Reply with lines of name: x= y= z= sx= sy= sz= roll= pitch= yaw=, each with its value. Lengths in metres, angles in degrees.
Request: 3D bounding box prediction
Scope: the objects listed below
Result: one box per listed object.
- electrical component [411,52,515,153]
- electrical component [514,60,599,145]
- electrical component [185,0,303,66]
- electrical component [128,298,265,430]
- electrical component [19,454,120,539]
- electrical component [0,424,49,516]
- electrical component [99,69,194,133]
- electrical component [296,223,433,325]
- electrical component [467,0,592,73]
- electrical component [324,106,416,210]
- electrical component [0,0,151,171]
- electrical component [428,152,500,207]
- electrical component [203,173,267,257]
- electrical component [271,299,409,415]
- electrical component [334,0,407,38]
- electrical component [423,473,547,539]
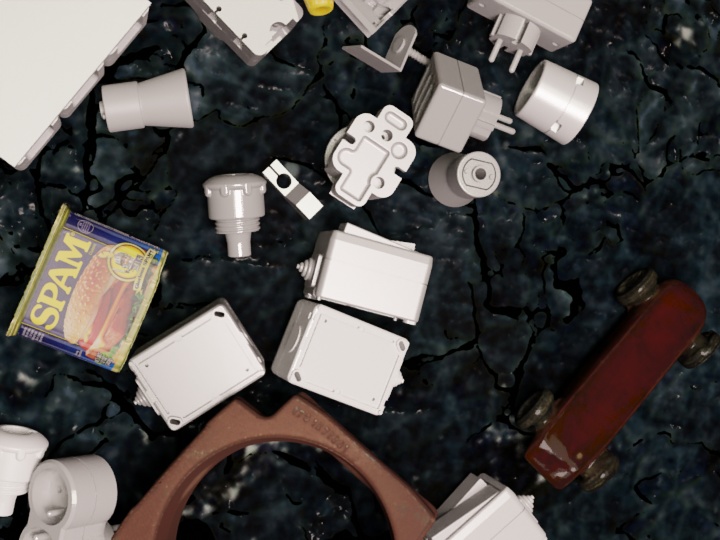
electrical component: x=0.084 y=-0.123 z=0.830 sx=0.077 sy=0.065 sz=0.047 roll=19 pitch=121 yaw=-12
electrical component: x=0.156 y=-0.135 z=0.860 sx=0.047 sy=0.055 sz=0.055 roll=27 pitch=85 yaw=-8
electrical component: x=-0.093 y=-0.202 z=0.801 sx=0.089 sy=0.056 sz=0.050 roll=46 pitch=81 yaw=-10
electrical component: x=-0.125 y=0.071 z=0.798 sx=0.096 sy=0.061 sz=0.061 roll=-32 pitch=98 yaw=-3
electrical component: x=-0.203 y=0.201 z=0.782 sx=0.074 sy=0.052 sz=0.138 roll=4 pitch=101 yaw=-54
electrical component: x=-0.254 y=0.145 z=0.776 sx=0.048 sy=0.048 sz=0.062 roll=11 pitch=95 yaw=-13
electrical component: x=-0.159 y=-0.123 z=0.795 sx=0.065 sy=0.044 sz=0.044 roll=-9 pitch=93 yaw=-8
electrical component: x=0.000 y=0.000 z=0.821 sx=0.096 sy=0.062 sz=0.061 roll=15 pitch=87 yaw=-13
electrical component: x=0.127 y=-0.195 z=0.855 sx=0.083 sy=0.047 sz=0.075 roll=25 pitch=86 yaw=-12
electrical component: x=0.004 y=-0.085 z=0.824 sx=0.058 sy=0.057 sz=0.078 roll=33 pitch=84 yaw=-11
electrical component: x=-0.232 y=-0.156 z=0.766 sx=0.089 sy=0.062 sz=0.150 roll=39 pitch=83 yaw=-11
electrical component: x=0.083 y=-0.072 z=0.838 sx=0.044 sy=0.065 sz=0.044 roll=0 pitch=91 yaw=-13
electrical component: x=-0.093 y=-0.041 z=0.810 sx=0.048 sy=0.048 sz=0.062 roll=-5 pitch=98 yaw=-13
electrical component: x=-0.012 y=0.068 z=0.824 sx=0.096 sy=0.061 sz=0.061 roll=23 pitch=86 yaw=-20
electrical component: x=0.020 y=-0.218 z=0.815 sx=0.042 sy=0.064 sz=0.081 roll=45 pitch=41 yaw=-9
electrical component: x=0.095 y=0.202 z=0.846 sx=0.096 sy=0.062 sz=0.061 roll=-39 pitch=99 yaw=-10
